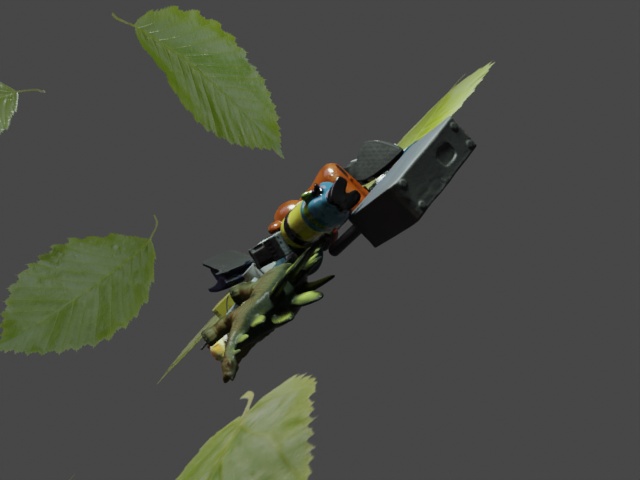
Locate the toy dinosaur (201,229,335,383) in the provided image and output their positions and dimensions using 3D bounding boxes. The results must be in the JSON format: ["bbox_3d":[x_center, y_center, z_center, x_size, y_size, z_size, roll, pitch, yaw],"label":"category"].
[{"bbox_3d":[-0.071,0.096,0.976,0.198,0.105,0.471,-32,14,24],"label":"toy dinosaur"}]

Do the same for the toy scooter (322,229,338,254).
[{"bbox_3d":[-0.003,-0.004,1.370,0.184,0.075,0.135,-46,1,44],"label":"toy scooter"}]

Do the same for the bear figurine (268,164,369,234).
[{"bbox_3d":[-0.005,-0.061,1.123,0.196,0.132,0.120,-47,-2,12],"label":"bear figurine"}]

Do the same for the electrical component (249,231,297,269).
[{"bbox_3d":[-0.072,0.005,1.041,0.119,0.047,0.075,-27,6,25],"label":"electrical component"}]

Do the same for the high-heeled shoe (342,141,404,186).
[{"bbox_3d":[0.132,-0.165,1.205,0.145,0.086,0.249,0,-2,-38],"label":"high-heeled shoe"}]

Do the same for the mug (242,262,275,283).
[{"bbox_3d":[-0.141,0.105,1.374,0.109,0.107,0.081,-48,2,11],"label":"mug"}]

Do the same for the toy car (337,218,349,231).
[{"bbox_3d":[0.017,-0.052,1.520,0.162,0.109,0.103,-25,40,41],"label":"toy car"}]

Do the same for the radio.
[{"bbox_3d":[0.156,-0.099,0.883,0.229,0.073,0.131,-49,8,-33],"label":"radio"}]

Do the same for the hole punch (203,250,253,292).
[{"bbox_3d":[-0.238,0.091,1.439,0.116,0.092,0.142,12,24,44],"label":"hole punch"}]

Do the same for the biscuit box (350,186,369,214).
[{"bbox_3d":[0.095,-0.089,1.335,0.063,0.059,0.203,-43,5,0],"label":"biscuit box"}]

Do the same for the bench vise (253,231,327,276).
[{"bbox_3d":[-0.073,0.054,1.213,0.223,0.129,0.240,-45,0,27],"label":"bench vise"}]

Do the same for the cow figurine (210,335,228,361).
[{"bbox_3d":[-0.147,0.176,1.090,0.098,0.068,0.167,-33,11,42],"label":"cow figurine"}]

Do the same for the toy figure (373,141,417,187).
[{"bbox_3d":[0.178,-0.144,1.160,0.154,0.058,0.064,-49,-3,4],"label":"toy figure"}]

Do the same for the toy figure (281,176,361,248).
[{"bbox_3d":[-0.007,-0.044,0.916,0.089,0.082,0.180,-27,-2,-31],"label":"toy figure"}]

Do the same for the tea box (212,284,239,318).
[{"bbox_3d":[-0.220,0.181,1.430,0.068,0.098,0.170,-45,7,1],"label":"tea box"}]

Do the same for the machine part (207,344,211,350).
[{"bbox_3d":[-0.186,0.200,1.251,0.179,0.056,0.179,-45,5,5],"label":"machine part"}]

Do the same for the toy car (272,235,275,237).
[{"bbox_3d":[-0.061,-0.032,1.457,0.089,0.053,0.202,-32,0,-34],"label":"toy car"}]
